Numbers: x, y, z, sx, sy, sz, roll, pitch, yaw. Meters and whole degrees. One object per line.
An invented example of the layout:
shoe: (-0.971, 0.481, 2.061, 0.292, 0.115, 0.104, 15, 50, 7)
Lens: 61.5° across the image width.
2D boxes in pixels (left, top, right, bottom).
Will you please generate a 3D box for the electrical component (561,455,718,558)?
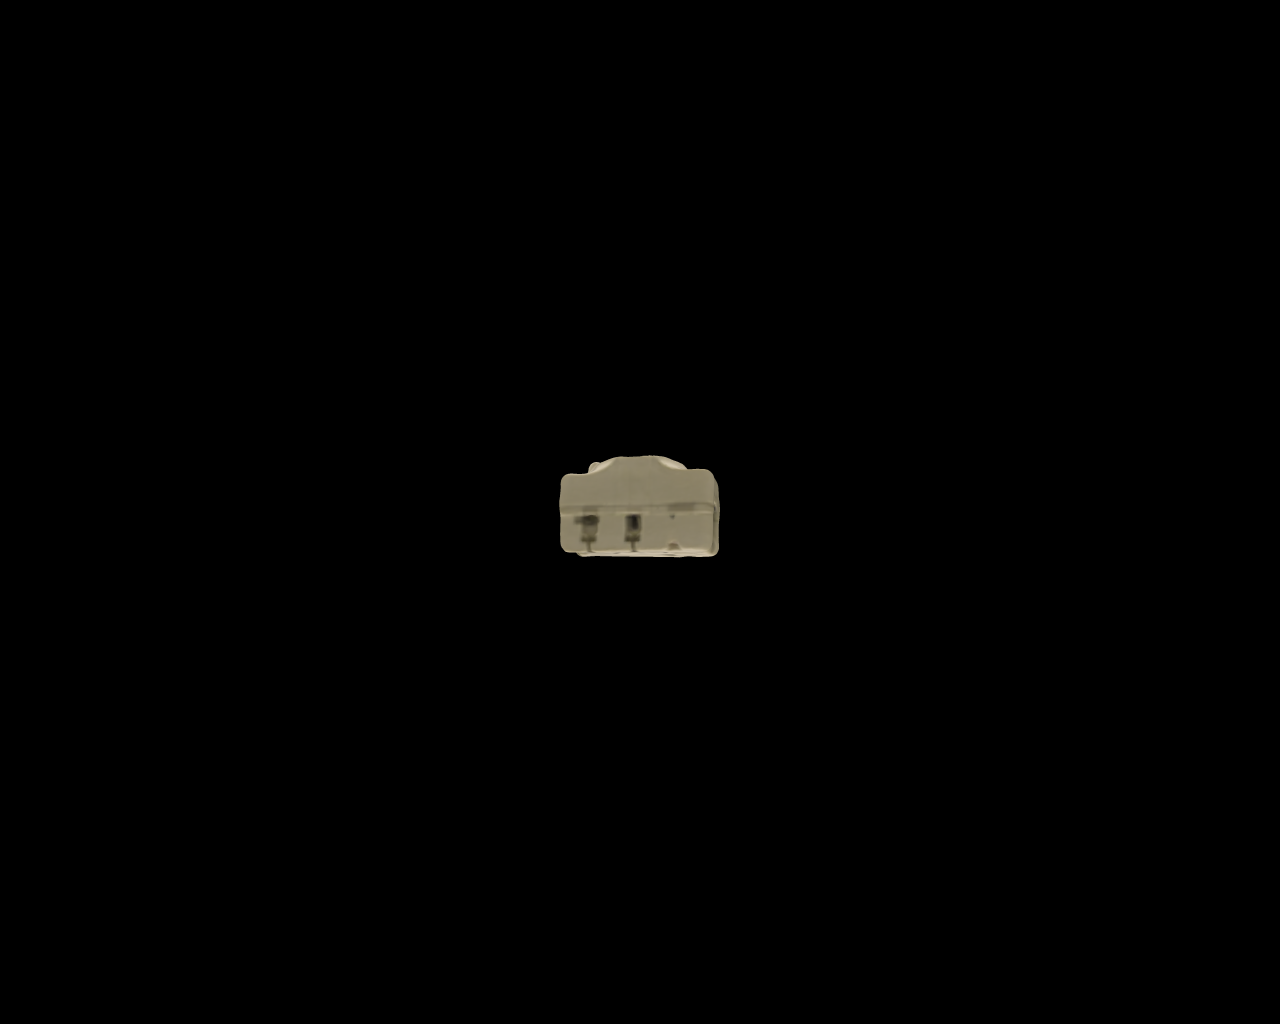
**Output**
electrical component: (0.001, -0.003, 0.650, 0.089, 0.055, 0.050, -1, -7, 9)
